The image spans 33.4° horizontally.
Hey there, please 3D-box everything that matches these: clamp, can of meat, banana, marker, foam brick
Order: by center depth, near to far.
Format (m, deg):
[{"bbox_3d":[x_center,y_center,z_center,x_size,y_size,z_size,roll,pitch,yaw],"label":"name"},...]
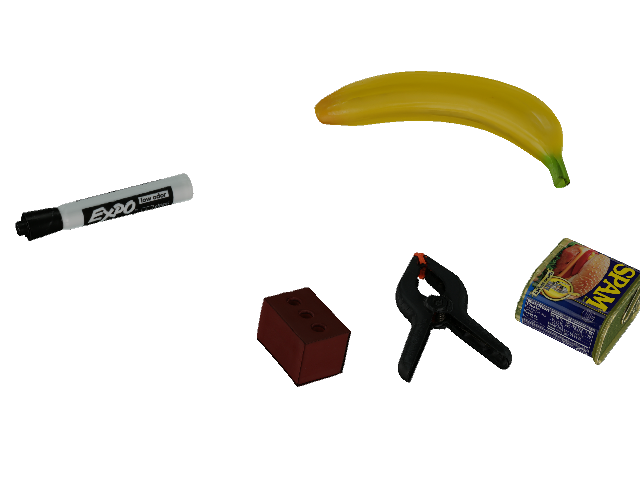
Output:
[{"bbox_3d":[-0.143,-0.023,0.713,0.120,0.020,0.020,-16,7,-26],"label":"marker"},{"bbox_3d":[0.096,-0.096,0.793,0.198,0.069,0.037,16,-37,17],"label":"banana"},{"bbox_3d":[0.235,0.051,0.956,0.084,0.057,0.101,27,46,26],"label":"can of meat"},{"bbox_3d":[-0.016,0.089,0.995,0.052,0.051,0.078,-13,38,-31],"label":"foam brick"},{"bbox_3d":[0.137,0.082,1.152,0.120,0.171,0.039,4,-43,-7],"label":"clamp"}]
